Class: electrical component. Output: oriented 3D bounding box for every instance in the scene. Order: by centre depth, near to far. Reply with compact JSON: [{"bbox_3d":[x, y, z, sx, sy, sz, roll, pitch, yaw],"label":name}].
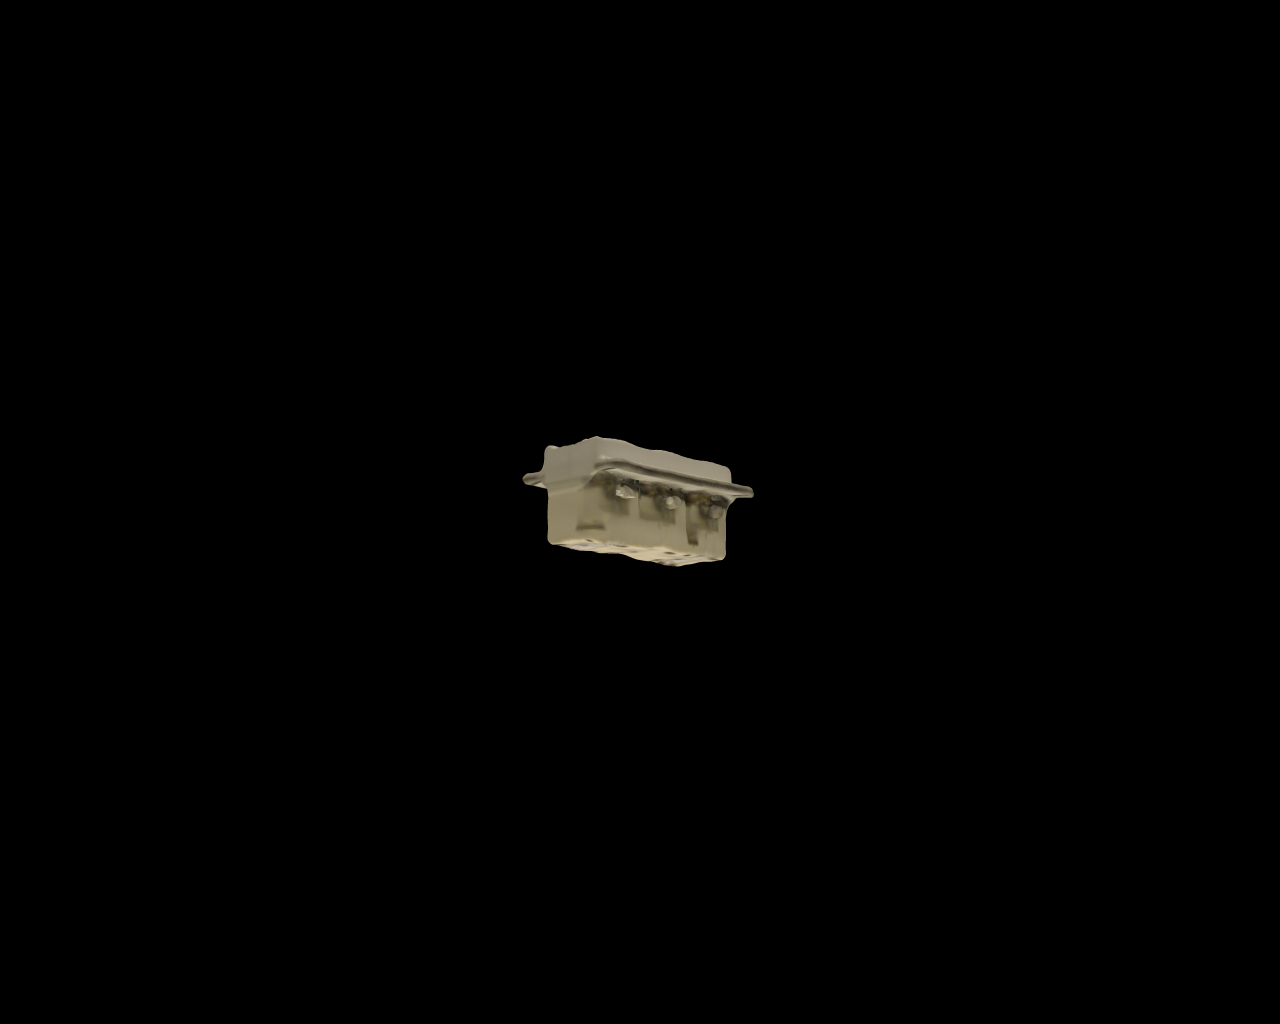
[{"bbox_3d":[0.001,-0.003,0.650,0.078,0.063,0.121,-10,-14,42],"label":"electrical component"}]
